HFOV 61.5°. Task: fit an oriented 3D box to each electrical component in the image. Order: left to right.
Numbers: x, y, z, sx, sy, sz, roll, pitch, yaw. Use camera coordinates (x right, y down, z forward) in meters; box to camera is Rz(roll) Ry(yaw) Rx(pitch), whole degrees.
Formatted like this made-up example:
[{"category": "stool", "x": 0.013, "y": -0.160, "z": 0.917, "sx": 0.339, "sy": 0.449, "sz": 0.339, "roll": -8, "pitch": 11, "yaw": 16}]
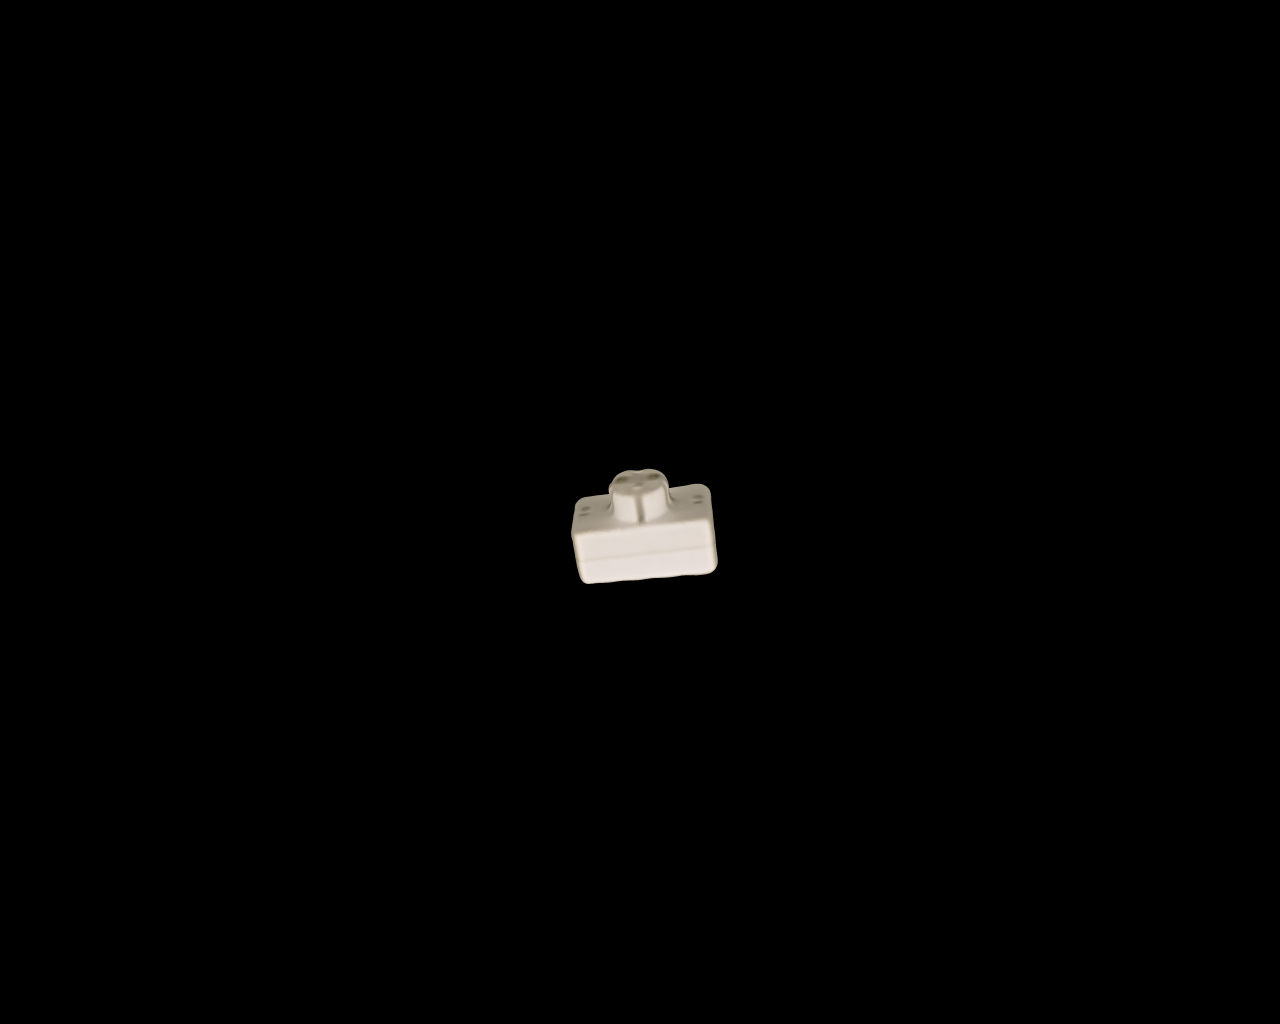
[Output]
[{"category": "electrical component", "x": 0.001, "y": -0.003, "z": 0.650, "sx": 0.083, "sy": 0.075, "sz": 0.047, "roll": -6, "pitch": 27, "yaw": 3}]
